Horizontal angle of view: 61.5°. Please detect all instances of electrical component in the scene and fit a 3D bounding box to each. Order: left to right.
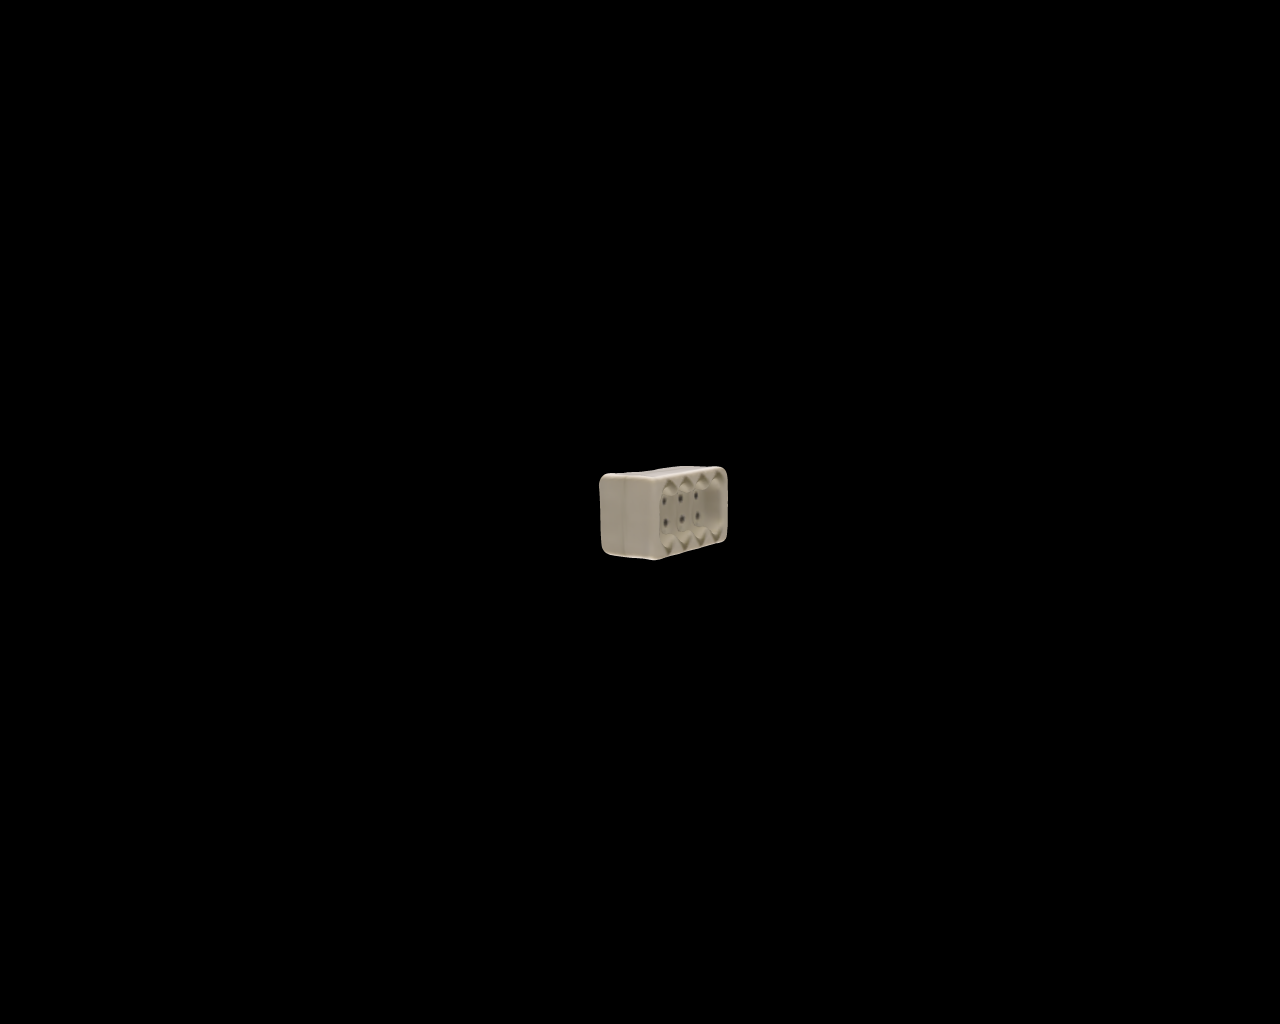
[{"bbox_3d":[0.001,-0.003,0.650,0.076,0.047,0.083,5,9,35],"label":"electrical component"}]
